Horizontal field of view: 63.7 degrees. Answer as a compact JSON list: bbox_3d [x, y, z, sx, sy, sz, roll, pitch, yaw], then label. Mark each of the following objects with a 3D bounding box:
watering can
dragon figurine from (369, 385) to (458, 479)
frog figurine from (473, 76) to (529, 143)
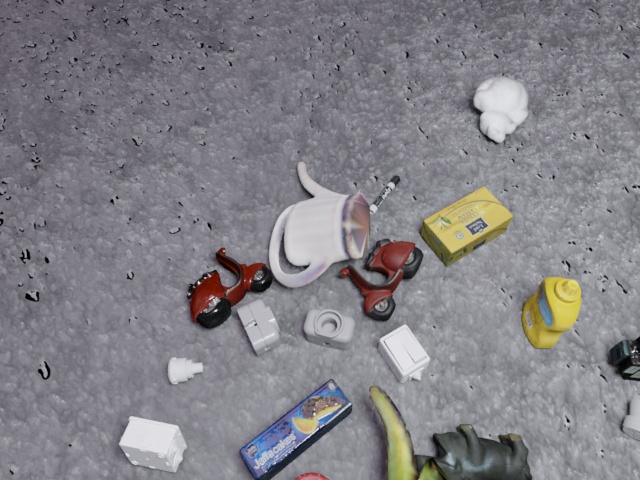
[{"bbox_3d":[0.003,-0.056,1.105,0.223,0.102,0.356,-8,51,24],"label":"watering can"},{"bbox_3d":[0.130,0.451,0.764,0.242,0.120,0.417,-45,52,6],"label":"dragon figurine"},{"bbox_3d":[0.437,-0.322,1.262,0.137,0.120,0.163,34,52,0],"label":"frog figurine"}]
